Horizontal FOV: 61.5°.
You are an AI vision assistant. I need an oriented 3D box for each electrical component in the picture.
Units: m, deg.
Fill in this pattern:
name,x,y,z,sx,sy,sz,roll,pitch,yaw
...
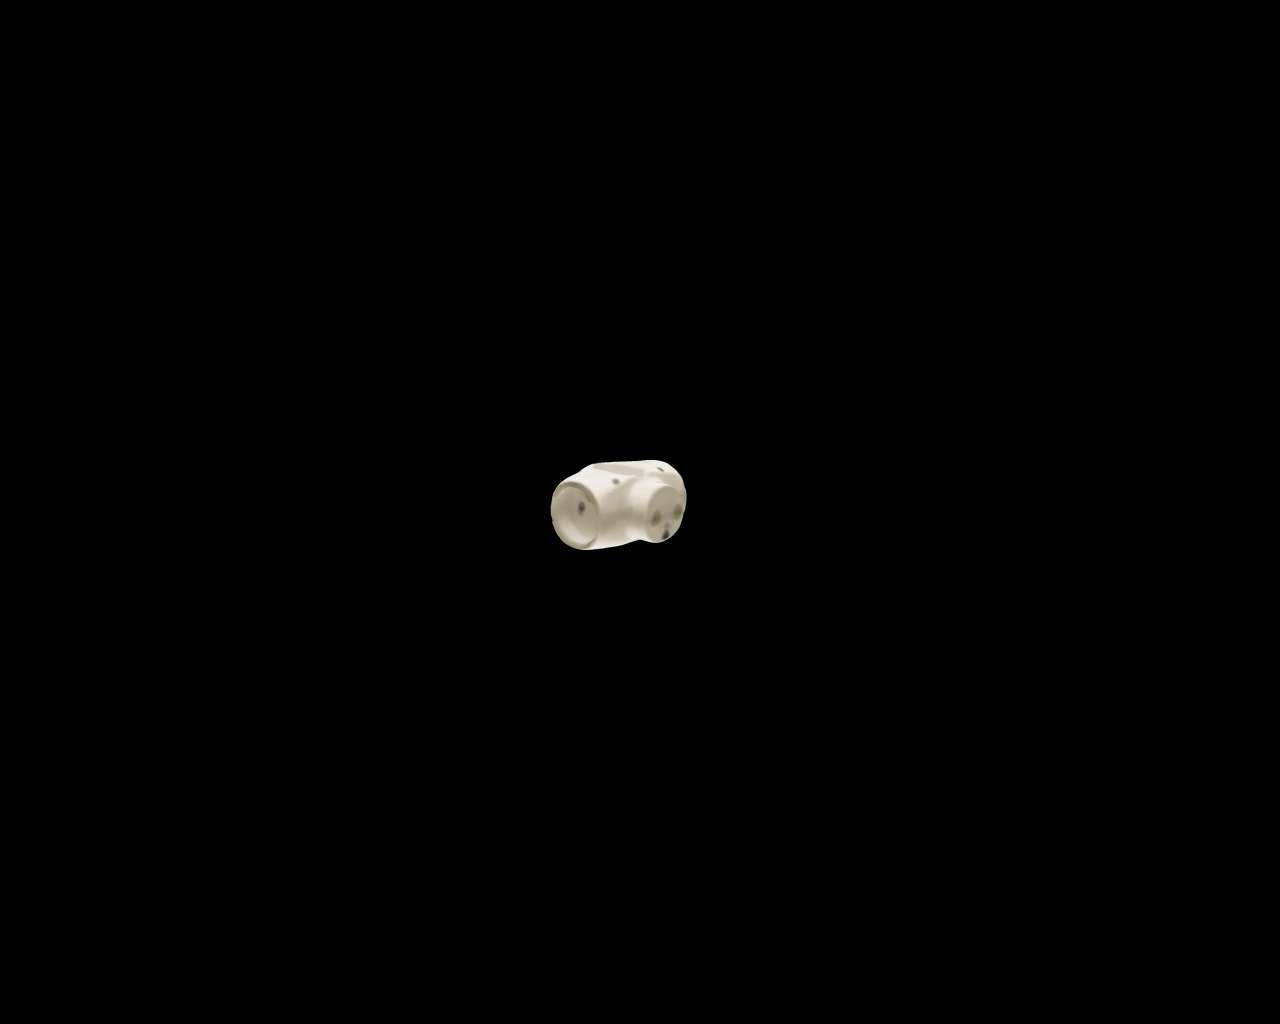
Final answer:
name,x,y,z,sx,sy,sz,roll,pitch,yaw
electrical component,0.001,-0.003,0.650,0.079,0.043,0.077,14,20,42
